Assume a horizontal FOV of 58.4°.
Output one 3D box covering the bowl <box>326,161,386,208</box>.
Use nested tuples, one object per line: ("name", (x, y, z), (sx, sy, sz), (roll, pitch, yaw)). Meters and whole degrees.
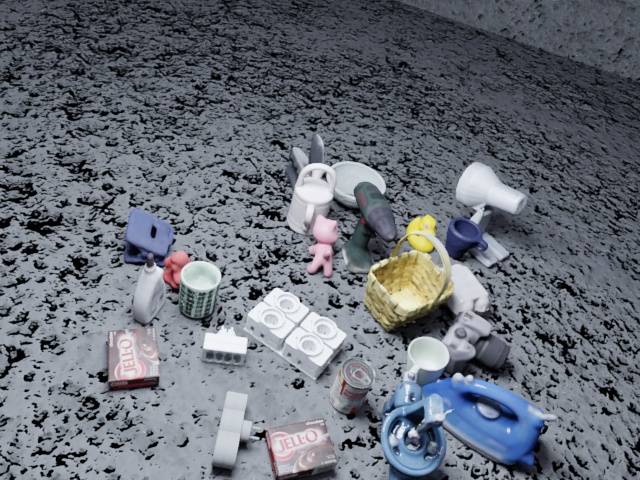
("bowl", (0.092, -0.139, 1.582), (0.167, 0.075, 0.167), (10, 43, -9))

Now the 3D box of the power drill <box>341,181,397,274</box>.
("power drill", (0.117, -0.021, 1.369), (0.076, 0.208, 0.229), (2, 45, -17))

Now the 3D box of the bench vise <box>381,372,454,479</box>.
("bench vise", (0.161, 0.316, 1.026), (0.122, 0.220, 0.207), (0, 46, -19))

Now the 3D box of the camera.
("camera", (0.344, 0.233, 1.262), (0.136, 0.101, 0.143), (30, 44, 13))

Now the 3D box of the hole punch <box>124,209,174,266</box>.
("hole punch", (-0.379, -0.008, 1.275), (0.101, 0.091, 0.108), (6, 44, -12))

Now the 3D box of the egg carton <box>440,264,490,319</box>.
("egg carton", (0.338, 0.126, 1.394), (0.107, 0.069, 0.150), (-11, 50, -28))

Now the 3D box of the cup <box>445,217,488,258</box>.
("cup", (0.380, 0.009, 1.511), (0.117, 0.095, 0.092), (38, 46, 21))

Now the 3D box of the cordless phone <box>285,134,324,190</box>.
("cordless phone", (-0.025, -0.223, 1.547), (0.094, 0.185, 0.147), (-8, 48, -25))

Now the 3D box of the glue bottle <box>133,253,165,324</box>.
("glue bottle", (-0.335, 0.087, 1.130), (0.037, 0.173, 0.078), (24, 43, 7))

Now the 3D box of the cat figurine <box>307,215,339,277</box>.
("cat figurine", (0.013, 0.005, 1.374), (0.067, 0.118, 0.127), (9, 43, -9))

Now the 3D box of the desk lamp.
("desk lamp", (0.449, -0.075, 1.533), (0.118, 0.213, 0.202), (-23, 56, -35))

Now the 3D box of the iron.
("iron", (0.324, 0.327, 1.127), (0.258, 0.141, 0.119), (27, 43, 10))

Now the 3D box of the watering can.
("watering can", (-0.018, -0.118, 1.434), (0.101, 0.194, 0.172), (-2, 46, -20))

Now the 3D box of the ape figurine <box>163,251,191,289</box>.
("ape figurine", (-0.303, 0.059, 1.230), (0.076, 0.092, 0.077), (4, 44, -15))

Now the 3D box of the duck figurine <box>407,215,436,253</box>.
("duck figurine", (0.278, -0.029, 1.522), (0.078, 0.086, 0.104), (1, 45, -17))
